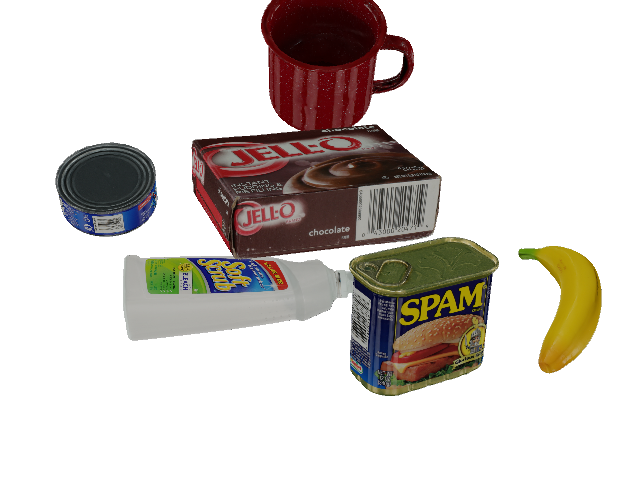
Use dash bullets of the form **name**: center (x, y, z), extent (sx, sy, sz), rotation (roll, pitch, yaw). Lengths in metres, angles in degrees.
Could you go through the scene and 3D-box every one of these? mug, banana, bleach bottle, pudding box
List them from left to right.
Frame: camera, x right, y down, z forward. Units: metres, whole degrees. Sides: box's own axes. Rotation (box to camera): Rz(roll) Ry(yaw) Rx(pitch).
- **bleach bottle**: center (-0.089, 0.053, 1.183), extent (0.250, 0.068, 0.102), rotation (-5, 36, -5)
- **pudding box**: center (-0.005, -0.029, 0.570), extent (0.113, 0.039, 0.090), rotation (-5, 26, -19)
- **mug**: center (0.013, -0.136, 0.819), extent (0.117, 0.093, 0.081), rotation (0, -34, -3)
- **banana**: center (0.231, 0.056, 1.002), extent (0.070, 0.037, 0.197), rotation (-26, 24, 18)

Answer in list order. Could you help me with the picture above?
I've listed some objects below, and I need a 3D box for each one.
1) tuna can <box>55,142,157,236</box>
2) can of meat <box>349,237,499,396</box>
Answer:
- **tuna can**: center (-0.185, -0.044, 0.932), extent (0.086, 0.086, 0.034), rotation (0, -42, -3)
- **can of meat**: center (0.069, 0.052, 0.740), extent (0.101, 0.084, 0.058), rotation (-12, 28, -27)
